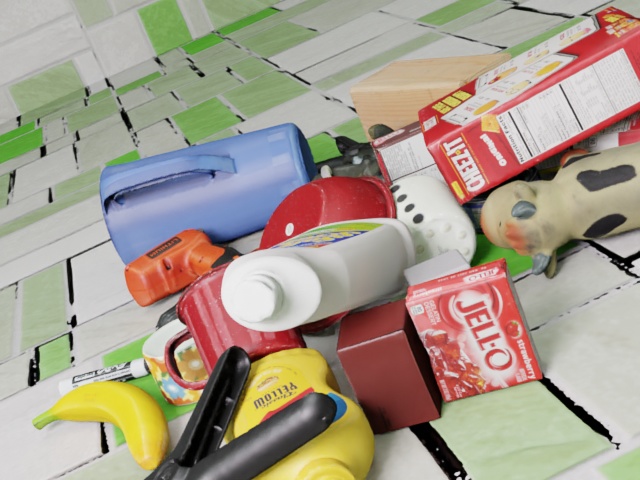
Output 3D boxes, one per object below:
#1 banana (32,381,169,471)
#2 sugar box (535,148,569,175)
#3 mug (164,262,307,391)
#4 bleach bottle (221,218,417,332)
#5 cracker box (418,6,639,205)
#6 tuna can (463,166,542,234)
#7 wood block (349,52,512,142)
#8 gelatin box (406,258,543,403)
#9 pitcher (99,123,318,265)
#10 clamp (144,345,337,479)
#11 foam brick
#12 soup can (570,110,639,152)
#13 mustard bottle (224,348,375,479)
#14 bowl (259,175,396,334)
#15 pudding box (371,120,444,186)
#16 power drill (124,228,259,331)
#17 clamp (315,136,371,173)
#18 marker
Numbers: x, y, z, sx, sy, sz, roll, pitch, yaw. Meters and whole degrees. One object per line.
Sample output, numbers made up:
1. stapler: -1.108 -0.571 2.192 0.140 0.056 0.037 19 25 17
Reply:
1. banana: -0.174 0.154 0.912 0.198 0.037 0.069 1 49 50
2. sugar box: 0.298 -0.115 1.071 0.176 0.048 0.093 -9 24 25
3. mug: -0.071 0.081 0.863 0.117 0.093 0.081 -26 58 -2
4. bleach bottle: -0.001 0.027 0.782 0.103 0.068 0.250 -5 3 16
5. cracker box: 0.201 -0.126 0.975 0.214 0.072 0.164 -29 14 11
6. tuna can: 0.174 -0.041 1.030 0.086 0.034 0.086 -20 20 7
7. wood block: 0.141 -0.163 1.290 0.090 0.091 0.206 -34 23 -27
8. gelatin box: 0.109 0.065 0.753 0.073 0.089 0.030 -17 21 15
9. pitcher: -0.129 -0.057 1.245 0.243 0.145 0.149 -16 24 9
10. clamp: -0.081 0.161 0.693 0.210 0.036 0.165 -52 22 -18
11. foam brick: 0.050 0.091 0.768 0.053 0.078 0.051 -17 22 15
12. soup can: 0.289 -0.087 0.975 0.102 0.068 0.068 -3 28 43
13. mustard bottle: -0.014 0.141 0.739 0.096 0.058 0.192 -26 21 -7
14. bowl: -0.006 0.001 0.969 0.162 0.055 0.162 -37 37 34
15. pudding box: 0.120 -0.080 1.103 0.113 0.090 0.039 -23 22 -2
16. power drill: -0.124 0.046 1.097 0.184 0.057 0.188 -31 24 -31
17. clamp: 0.049 -0.103 1.312 0.172 0.039 0.120 -2 34 37
18. marker: -0.192 0.127 1.014 0.121 0.020 0.020 -17 21 16
